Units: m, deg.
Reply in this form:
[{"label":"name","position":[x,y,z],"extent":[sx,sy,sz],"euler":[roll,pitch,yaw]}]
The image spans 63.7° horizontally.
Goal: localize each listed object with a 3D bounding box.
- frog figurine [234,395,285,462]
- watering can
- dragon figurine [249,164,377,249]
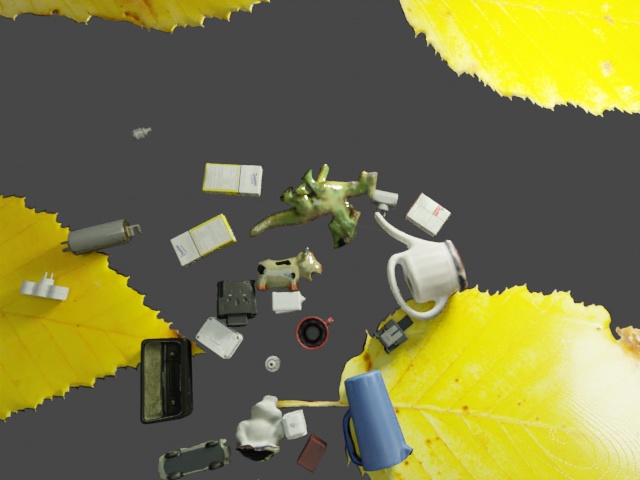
[{"label":"frog figurine","position":[-0.165,0.520,1.430],"extent":[0.137,0.120,0.163],"euler":[-7,41,8]},{"label":"watering can","position":[0.298,0.057,1.515],"extent":[0.224,0.103,0.351],"euler":[-15,77,-3]},{"label":"dragon figurine","position":[0.005,-0.079,1.563],"extent":[0.409,0.122,0.243],"euler":[-44,87,4]}]
